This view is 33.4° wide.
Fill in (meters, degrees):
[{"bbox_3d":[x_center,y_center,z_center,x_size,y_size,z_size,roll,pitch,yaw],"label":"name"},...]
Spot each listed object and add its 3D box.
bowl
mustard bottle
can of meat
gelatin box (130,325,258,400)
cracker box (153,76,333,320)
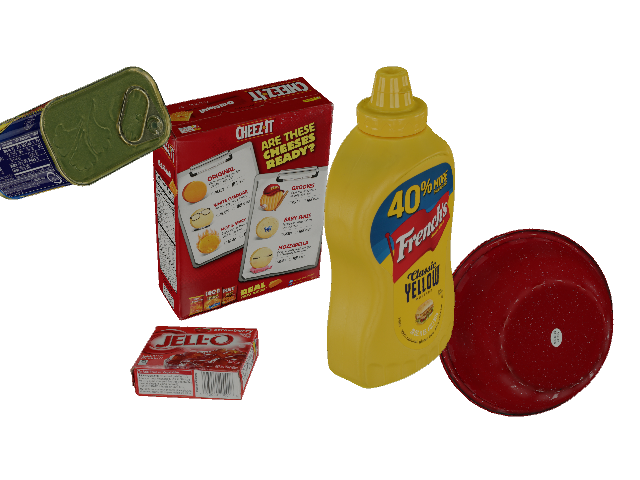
[{"bbox_3d":[0.179,0.073,0.873,0.162,0.162,0.055,0,8,-14],"label":"bowl"},{"bbox_3d":[0.043,-0.011,0.648,0.058,0.192,0.096,23,36,40],"label":"mustard bottle"},{"bbox_3d":[-0.165,-0.070,0.713,0.084,0.057,0.101,-10,19,41],"label":"can of meat"},{"bbox_3d":[-0.100,0.097,0.864,0.089,0.030,0.073,1,22,8],"label":"gelatin box"},{"bbox_3d":[-0.079,-0.041,1.054,0.164,0.214,0.072,-16,40,-25],"label":"cracker box"}]
